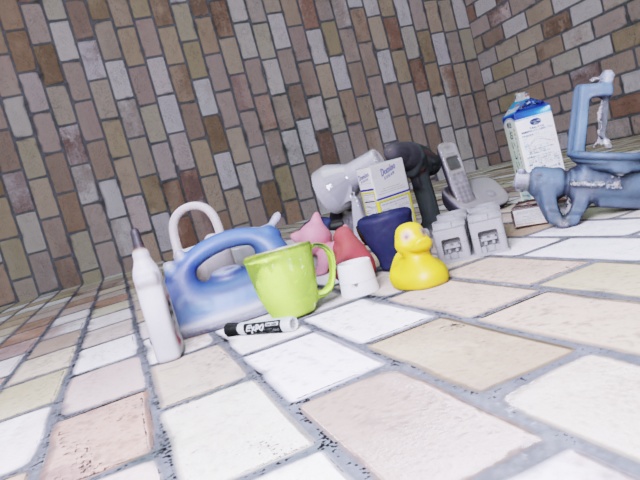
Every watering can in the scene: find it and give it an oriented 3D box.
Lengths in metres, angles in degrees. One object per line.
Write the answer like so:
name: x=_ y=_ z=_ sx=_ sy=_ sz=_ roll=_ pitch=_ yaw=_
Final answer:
watering can: x=-0.205 y=0.029 z=1.007 sx=0.101 sy=0.194 sz=0.172 roll=-17 pitch=6 yaw=-15

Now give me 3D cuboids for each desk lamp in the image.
desk lamp: x=0.099 y=-0.098 z=1.370 sx=0.202 sy=0.213 sz=0.118 roll=-12 pitch=6 yaw=26

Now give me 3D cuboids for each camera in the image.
camera: x=0.096 y=-0.054 z=1.532 sx=0.142 sy=0.101 sz=0.137 roll=-12 pitch=6 yaw=34

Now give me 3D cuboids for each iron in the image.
iron: x=-0.149 y=0.054 z=0.876 sx=0.259 sy=0.141 sz=0.118 roll=-17 pitch=6 yaw=-21

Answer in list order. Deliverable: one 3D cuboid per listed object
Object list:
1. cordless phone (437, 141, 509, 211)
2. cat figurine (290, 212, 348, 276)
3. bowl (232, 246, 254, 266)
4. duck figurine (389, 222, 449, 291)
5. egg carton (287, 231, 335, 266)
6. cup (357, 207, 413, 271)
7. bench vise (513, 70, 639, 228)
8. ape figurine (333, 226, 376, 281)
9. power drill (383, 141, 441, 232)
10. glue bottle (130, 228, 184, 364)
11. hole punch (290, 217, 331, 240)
cordless phone: x=0.346 y=-0.146 z=1.326 sx=0.148 sy=0.185 sz=0.094 roll=-18 pitch=6 yaw=-25
cat figurine: x=0.010 y=0.004 z=1.077 sx=0.127 sy=0.118 sz=0.067 roll=-10 pitch=7 yaw=41
bowl: x=-0.194 y=0.047 z=1.441 sx=0.167 sy=0.075 sz=0.167 roll=-15 pitch=5 yaw=2
duck figurine: x=0.126 y=0.018 z=0.776 sx=0.077 sy=0.086 sz=0.104 roll=-17 pitch=6 yaw=-15
egg carton: x=-0.012 y=0.023 z=1.196 sx=0.107 sy=0.069 sz=0.150 roll=-17 pitch=6 yaw=-16
cup: x=0.109 y=0.001 z=0.948 sx=0.092 sy=0.095 sz=0.117 roll=-17 pitch=6 yaw=-20
bench vise: x=0.406 y=-0.137 z=0.881 sx=0.207 sy=0.220 sz=0.121 roll=-15 pitch=6 yaw=-2
ape figurine: x=0.047 y=0.023 z=0.916 sx=0.078 sy=0.092 sz=0.076 roll=-19 pitch=7 yaw=-38
power drill: x=0.213 y=-0.112 z=1.225 sx=0.075 sy=0.208 sz=0.230 roll=-12 pitch=6 yaw=29
glue bottle: x=-0.216 y=0.068 z=0.739 sx=0.037 sy=0.173 sz=0.078 roll=-16 pitch=6 yaw=-13
hole punch: x=-0.023 y=-0.003 z=1.382 sx=0.101 sy=0.091 sz=0.108 roll=-19 pitch=7 yaw=-37
